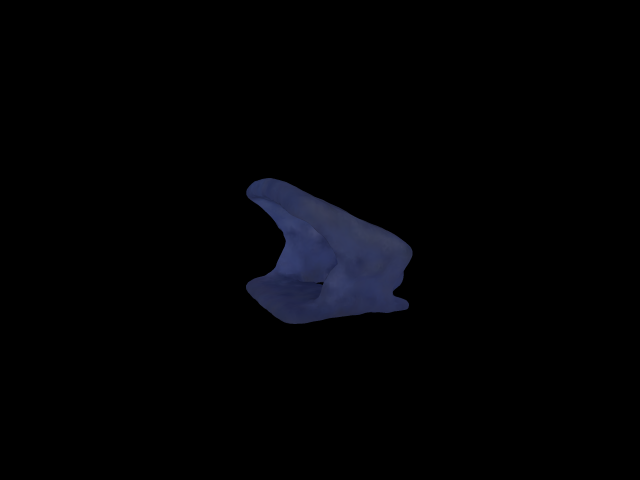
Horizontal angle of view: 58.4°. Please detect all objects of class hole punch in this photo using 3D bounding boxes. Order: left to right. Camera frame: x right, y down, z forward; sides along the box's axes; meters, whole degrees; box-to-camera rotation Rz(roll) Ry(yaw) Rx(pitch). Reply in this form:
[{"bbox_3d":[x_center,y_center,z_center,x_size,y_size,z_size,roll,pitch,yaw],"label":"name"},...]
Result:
[{"bbox_3d":[0.004,0.001,0.400,0.101,0.091,0.108,-5,11,-24],"label":"hole punch"}]
